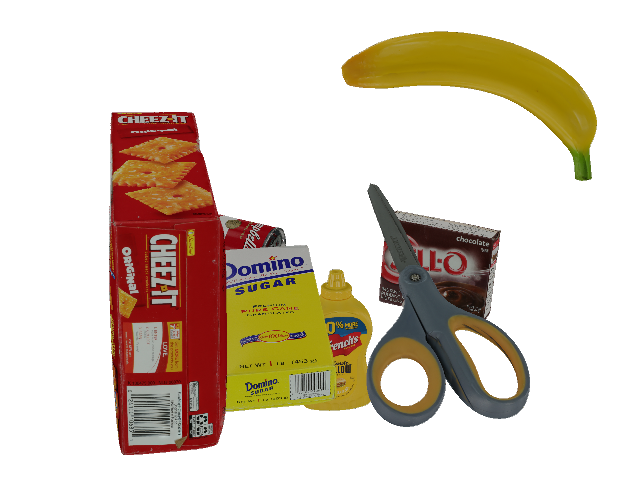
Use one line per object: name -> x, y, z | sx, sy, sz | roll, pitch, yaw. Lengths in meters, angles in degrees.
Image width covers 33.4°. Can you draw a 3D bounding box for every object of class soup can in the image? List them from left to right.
soup can -> -0.100, 0.008, 1.253 | 0.102, 0.068, 0.068 | 13, 4, 20

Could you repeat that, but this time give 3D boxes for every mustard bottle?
mustard bottle -> 0.021, 0.131, 1.428 | 0.096, 0.192, 0.058 | -2, 18, -6

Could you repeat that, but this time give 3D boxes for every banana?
banana -> 0.115, -0.107, 0.739 | 0.197, 0.069, 0.037 | 21, -1, -9

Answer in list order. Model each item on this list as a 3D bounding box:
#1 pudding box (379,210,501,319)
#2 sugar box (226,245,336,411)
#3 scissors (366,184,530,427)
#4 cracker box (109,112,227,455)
pudding box -> 0.118, 0.025, 1.065 | 0.114, 0.090, 0.039 | 10, 22, 17
sugar box -> -0.044, 0.070, 0.921 | 0.093, 0.048, 0.176 | -4, 37, -8
scissors -> 0.043, 0.037, 0.627 | 0.096, 0.016, 0.202 | -23, 45, -18
cracker box -> -0.108, 0.019, 0.738 | 0.072, 0.164, 0.214 | -2, 24, -10
